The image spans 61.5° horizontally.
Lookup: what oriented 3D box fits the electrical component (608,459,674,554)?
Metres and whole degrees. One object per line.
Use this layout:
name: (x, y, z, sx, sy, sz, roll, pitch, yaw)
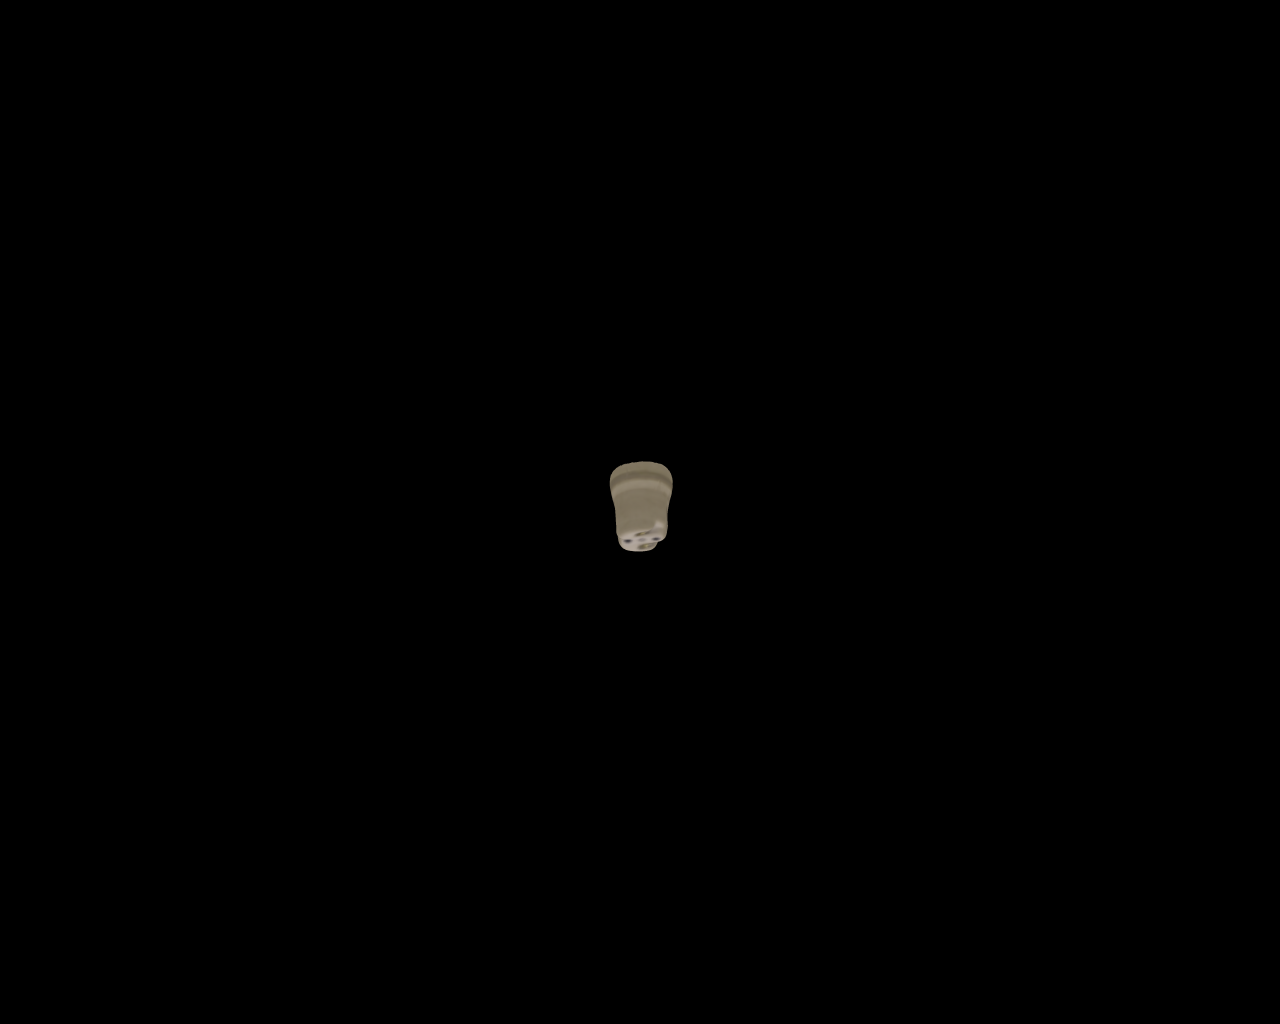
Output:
electrical component: (0.001, -0.003, 0.650, 0.040, 0.046, 0.040, 0, -27, 0)
